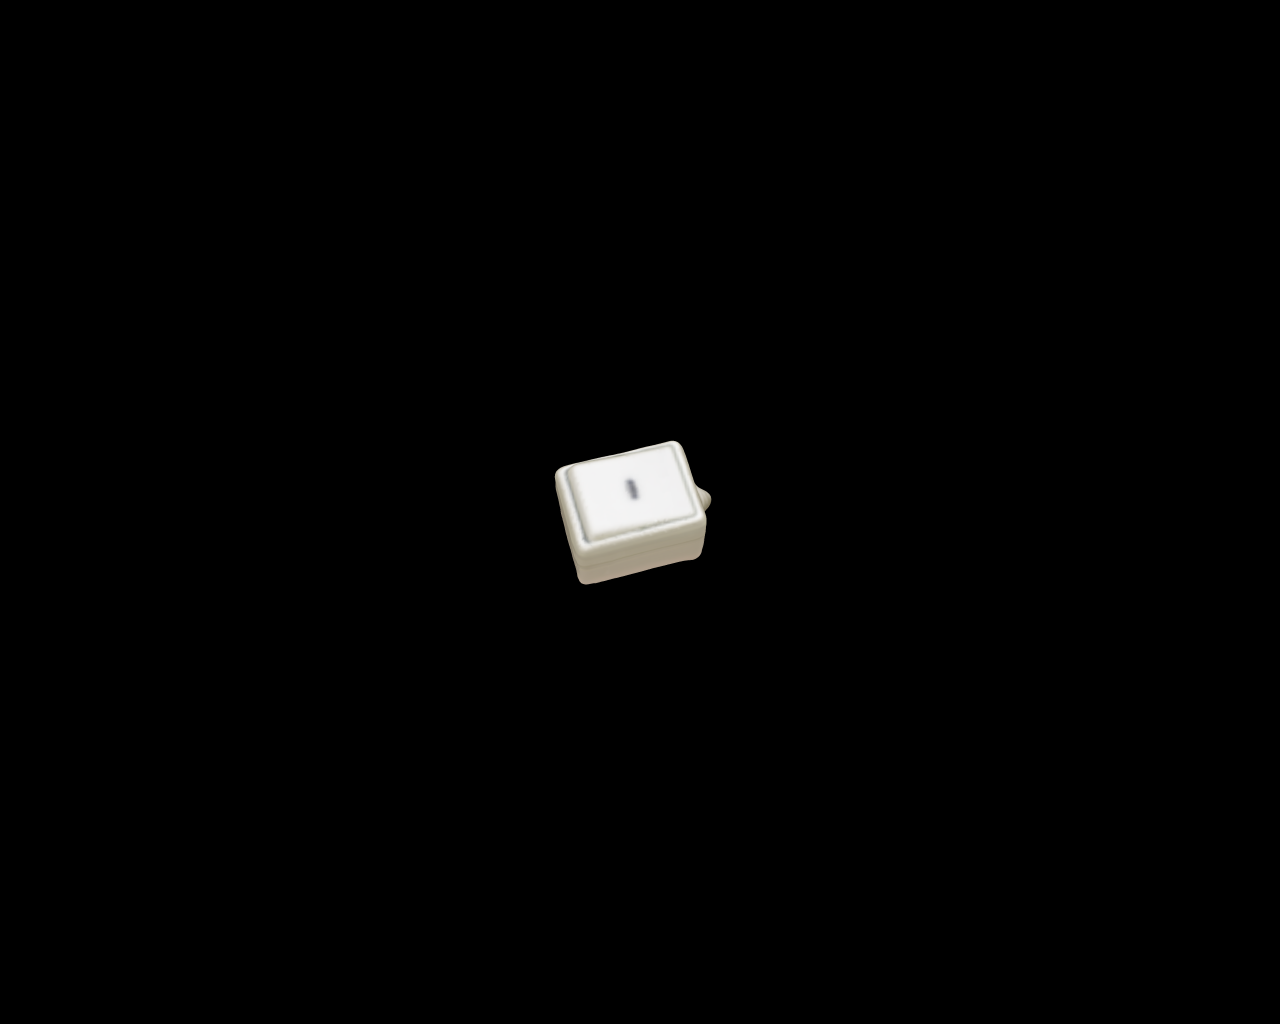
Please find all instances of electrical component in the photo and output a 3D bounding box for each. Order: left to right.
[{"bbox_3d":[0.001,-0.003,0.650,0.096,0.062,0.061,-14,-26,-7],"label":"electrical component"}]
